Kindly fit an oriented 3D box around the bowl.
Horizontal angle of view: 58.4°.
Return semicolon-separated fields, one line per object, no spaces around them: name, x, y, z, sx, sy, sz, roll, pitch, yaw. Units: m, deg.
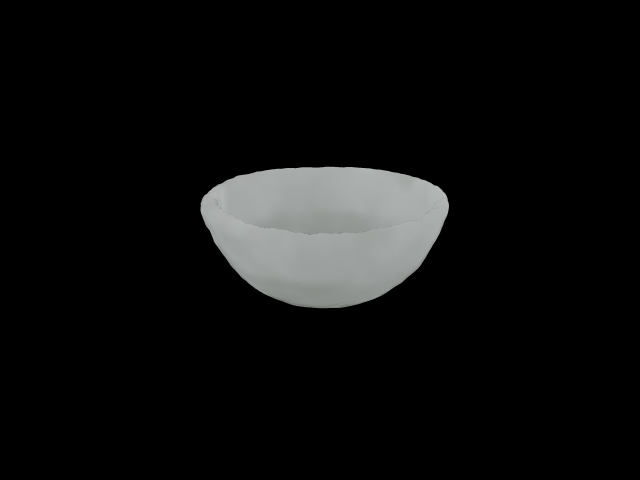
bowl;0.004;0.001;0.400;0.167;0.075;0.167;0;20;0
